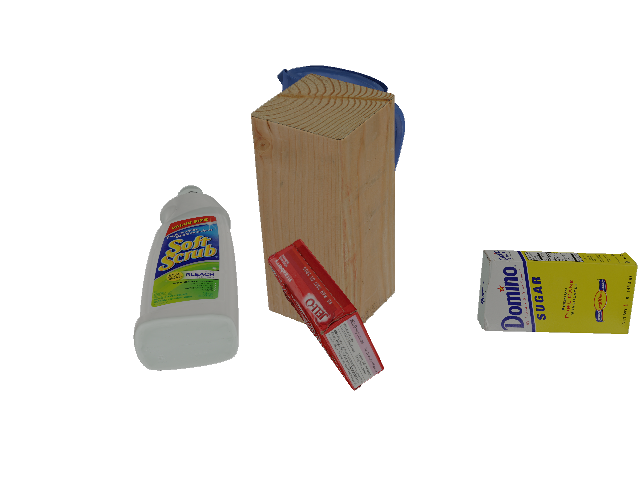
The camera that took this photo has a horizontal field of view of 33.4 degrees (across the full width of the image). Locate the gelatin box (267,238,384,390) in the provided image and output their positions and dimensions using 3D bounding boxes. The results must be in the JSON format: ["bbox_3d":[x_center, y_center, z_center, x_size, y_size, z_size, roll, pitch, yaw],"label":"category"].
[{"bbox_3d":[0.004,0.050,0.719,0.030,0.073,0.089,-34,-36,-5],"label":"gelatin box"}]

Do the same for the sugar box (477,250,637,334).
[{"bbox_3d":[0.280,0.062,1.269,0.176,0.093,0.048,0,19,-4],"label":"sugar box"}]

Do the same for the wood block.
[{"bbox_3d":[0.007,-0.028,0.939,0.091,0.206,0.090,19,41,29],"label":"wood block"}]

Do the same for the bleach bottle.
[{"bbox_3d":[-0.140,0.024,1.106,0.102,0.068,0.251,-6,37,-4],"label":"bleach bottle"}]

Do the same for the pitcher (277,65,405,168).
[{"bbox_3d":[0.008,-0.093,1.361,0.144,0.243,0.149,4,21,-15],"label":"pitcher"}]
